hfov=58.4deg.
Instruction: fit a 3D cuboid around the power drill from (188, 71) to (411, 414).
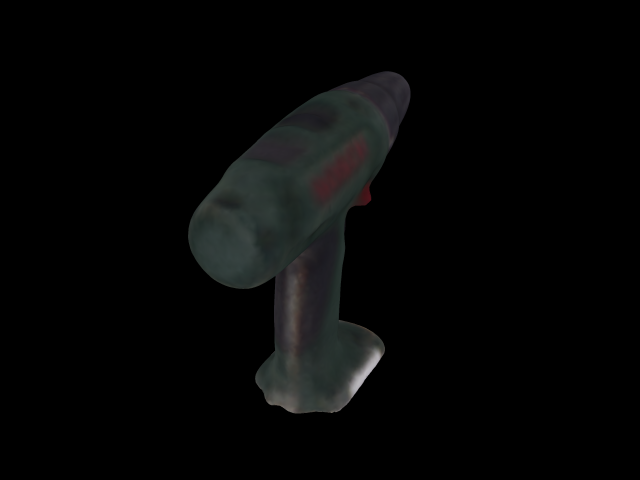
[{"bbox_3d":[0.004,0.001,0.400,0.075,0.208,0.230,12,27,25],"label":"power drill"}]
